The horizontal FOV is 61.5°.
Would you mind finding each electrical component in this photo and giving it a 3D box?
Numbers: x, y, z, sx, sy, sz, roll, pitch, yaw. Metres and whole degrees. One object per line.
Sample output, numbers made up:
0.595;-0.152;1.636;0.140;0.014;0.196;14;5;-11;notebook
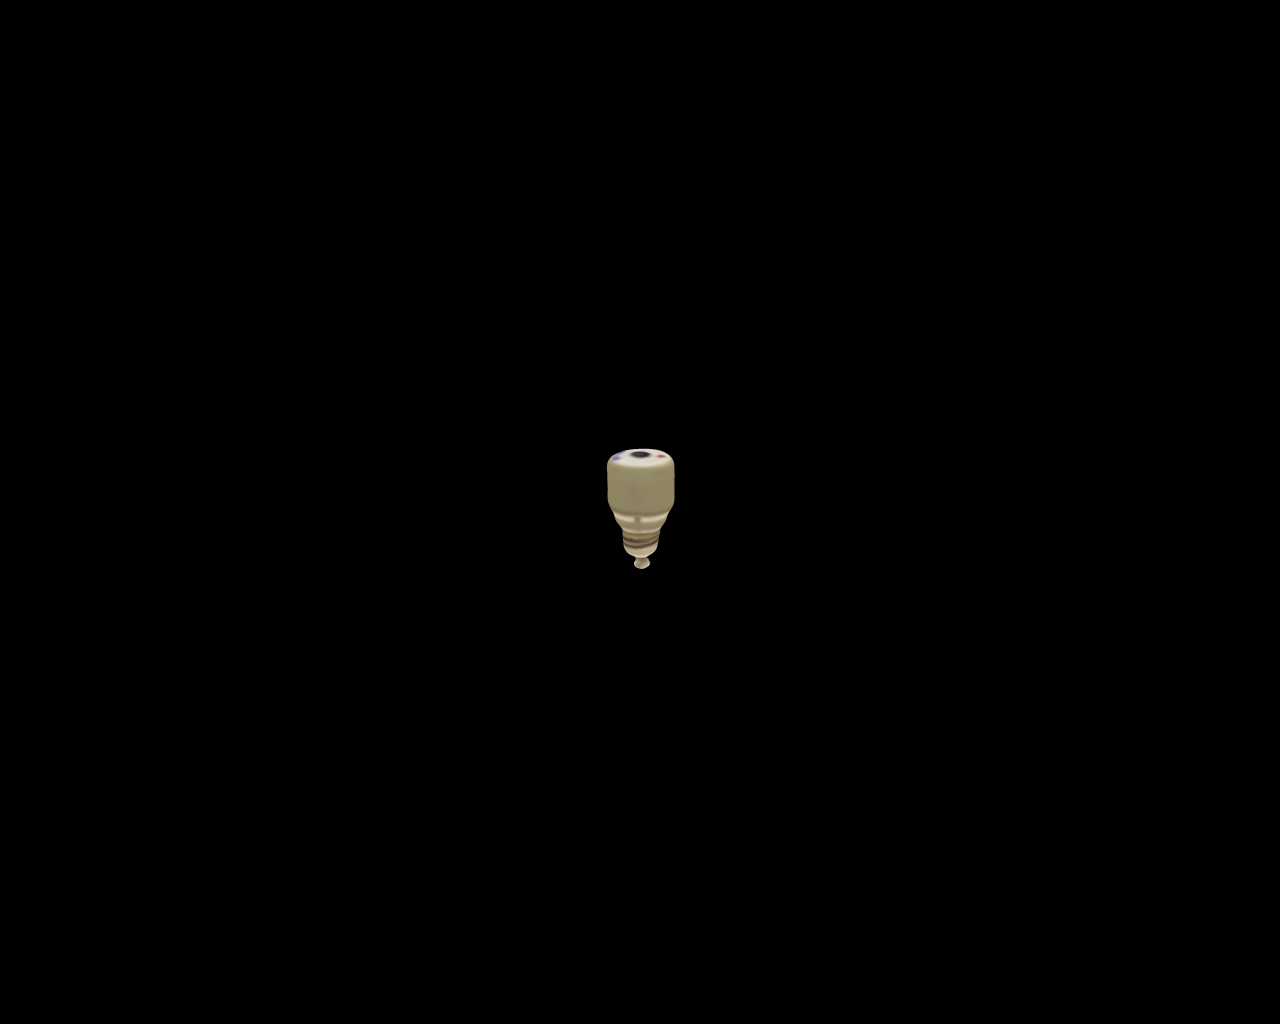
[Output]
0.001;-0.003;0.650;0.040;0.078;0.040;0;20;0;electrical component
